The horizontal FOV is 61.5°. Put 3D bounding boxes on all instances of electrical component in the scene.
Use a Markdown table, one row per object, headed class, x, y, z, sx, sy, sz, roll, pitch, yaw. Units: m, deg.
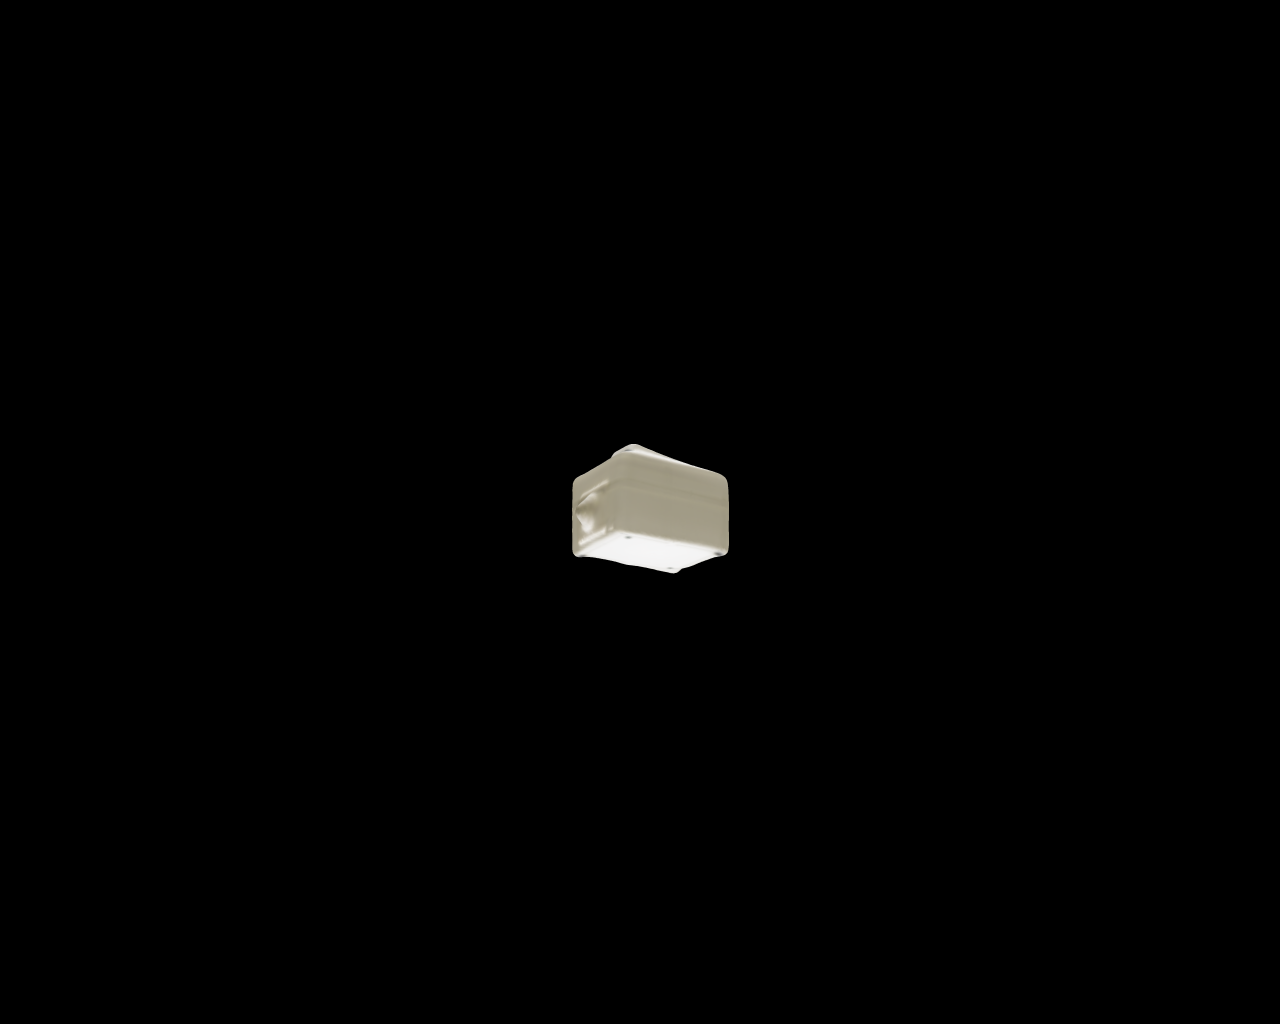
| class | x | y | z | sx | sy | sz | roll | pitch | yaw |
| --- | --- | --- | --- | --- | --- | --- | --- | --- | --- |
| electrical component | 0.001 | -0.003 | 0.650 | 0.096 | 0.061 | 0.061 | 12 | -23 | -31 |
